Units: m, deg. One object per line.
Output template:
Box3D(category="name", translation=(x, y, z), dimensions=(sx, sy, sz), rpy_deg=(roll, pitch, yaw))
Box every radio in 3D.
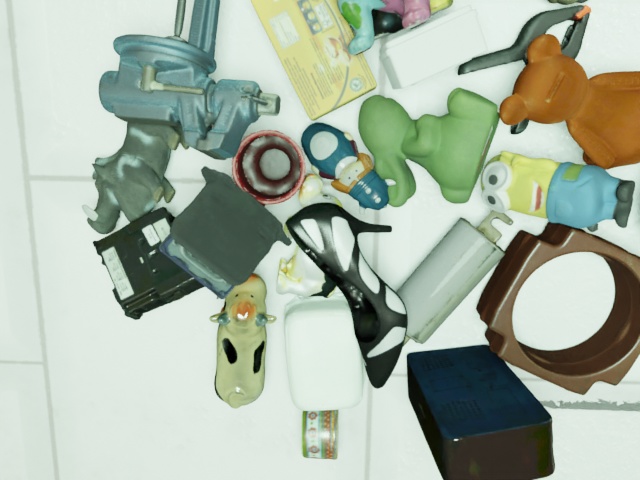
Box3D(category="radio", translation=(0.195, 0.214, 0.691), dimensions=(0.131, 0.230, 0.073), rpy_deg=(-7, 103, -1))

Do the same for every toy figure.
Box3D(category="toy figure", translation=(0.031, -0.092, 0.679), dimensions=(0.058, 0.155, 0.064), rpy_deg=(-4, 131, -40))
Box3D(category="toy figure", translation=(0.287, -0.060, 0.664), dimensions=(0.180, 0.089, 0.082), rpy_deg=(14, 97, 35))

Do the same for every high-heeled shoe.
Box3D(category="high-heeled shoe", translation=(0.028, 0.077, 0.679), dimensions=(0.145, 0.086, 0.248), rpy_deg=(-2, 95, -21))

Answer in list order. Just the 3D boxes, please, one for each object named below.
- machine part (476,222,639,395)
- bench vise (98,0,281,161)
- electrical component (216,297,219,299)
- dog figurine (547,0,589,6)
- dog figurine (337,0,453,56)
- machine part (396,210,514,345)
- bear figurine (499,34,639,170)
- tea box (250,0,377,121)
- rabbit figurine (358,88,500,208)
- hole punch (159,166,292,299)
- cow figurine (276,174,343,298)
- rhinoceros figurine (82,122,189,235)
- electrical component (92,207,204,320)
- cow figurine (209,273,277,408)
Box3D(category="machine part", translation=(0.334, 0.088, 0.729), dimensions=(0.201, 0.087, 0.201), rpy_deg=(24, 101, -3))
Box3D(category="bench vise", translation=(-0.148, -0.222, 0.634), dimensions=(0.224, 0.129, 0.240), rpy_deg=(7, 90, 20))
Box3D(category="electrical component", translation=(-0.164, 0.037, 0.759), dimensions=(0.102, 0.045, 0.078), rpy_deg=(12, 104, 0))
Box3D(category="dog figurine", translation=(0.366, -0.359, 0.634), dimensions=(0.172, 0.121, 0.190), rpy_deg=(21, 117, 1))
Box3D(category="dog figurine", translation=(0.056, -0.334, 0.588), dimensions=(0.109, 0.191, 0.219), rpy_deg=(-9, 116, 36))
Box3D(category="machine part", translation=(0.167, 0.056, 0.734), dimensions=(0.079, 0.079, 0.243), rpy_deg=(37, 102, -6))
Box3D(category="bear figurine", translation=(0.313, -0.161, 0.652), dimensions=(0.196, 0.132, 0.120), rpy_deg=(19, 103, -1))
Box3D(category="tea box", translation=(-0.006, -0.247, 0.678), dimensions=(0.098, 0.068, 0.169), rpy_deg=(-24, 101, 8))
Box3D(category="rabbit figurine", translation=(0.127, -0.123, 0.693), dimensions=(0.170, 0.121, 0.159), rpy_deg=(21, 108, 18))
Box3D(category="hole punch", translation=(-0.121, -0.002, 0.660), dimensions=(0.142, 0.116, 0.092), rpy_deg=(39, 145, -5))
Box3D(category="cow figurine", translation=(-0.001, -0.003, 0.732), dimensions=(0.098, 0.068, 0.167), rpy_deg=(13, 106, -7))
Box3D(category="rhinoceros figurine", translation=(-0.251, -0.090, 0.721), dimensions=(0.112, 0.073, 0.190), rpy_deg=(28, 102, -5))
Box3D(category="electrical component", translation=(-0.213, 0.026, 0.713), dimensions=(0.134, 0.058, 0.115), rpy_deg=(-26, 77, -5))
Box3D(category="cow figurine", translation=(-0.108, 0.136, 0.735), dimensions=(0.085, 0.127, 0.194), rpy_deg=(4, 105, -9))
